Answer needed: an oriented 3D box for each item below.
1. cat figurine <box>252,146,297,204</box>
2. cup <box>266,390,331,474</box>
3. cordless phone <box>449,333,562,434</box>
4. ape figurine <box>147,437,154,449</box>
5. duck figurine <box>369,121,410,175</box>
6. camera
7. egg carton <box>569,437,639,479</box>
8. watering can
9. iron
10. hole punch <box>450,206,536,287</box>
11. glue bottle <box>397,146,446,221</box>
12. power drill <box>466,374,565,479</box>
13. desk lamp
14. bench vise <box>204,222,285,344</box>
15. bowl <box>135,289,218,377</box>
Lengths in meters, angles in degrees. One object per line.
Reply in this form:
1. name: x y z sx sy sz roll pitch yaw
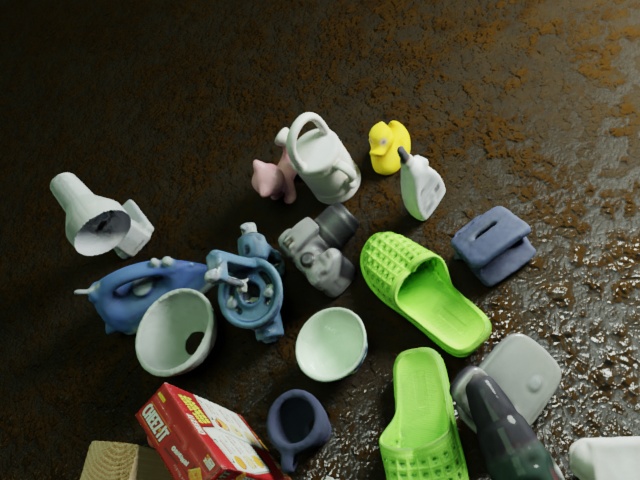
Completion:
1. cat figurine: -0.085 -0.129 1.119 0.067 0.118 0.128 19 73 33
2. cup: -0.024 0.295 0.864 0.091 0.095 0.118 -3 62 25
3. cordless phone: 0.235 0.182 0.741 0.093 0.186 0.148 32 81 36
4. ape figurine: -0.266 0.317 0.974 0.077 0.092 0.076 -14 58 19
5. duck figurine: 0.122 -0.185 1.066 0.077 0.086 0.105 11 69 31
6. camera: 0.009 0.004 1.007 0.137 0.101 0.142 -45 53 -2
7. egg carton: 0.380 0.290 0.680 0.150 0.070 0.107 -10 59 21
8. watering can: -0.011 -0.155 1.048 0.172 0.195 0.101 5 66 29
9. iron: -0.334 0.084 1.109 0.258 0.142 0.118 -25 55 12
10. hole punch: 0.262 0.002 0.888 0.108 0.091 0.101 -37 53 3
11. glue bottle: 0.158 -0.103 0.947 0.037 0.174 0.078 30 79 36
12. power drill: 0.244 0.284 0.664 0.075 0.209 0.229 -29 54 10
13. desk lamp: -0.455 -0.043 1.196 0.118 0.214 0.202 -45 53 -2
14. bench vise: -0.140 0.056 0.978 0.121 0.220 0.207 -33 53 7
15. bowl: -0.251 0.178 1.056 0.167 0.075 0.167 -12 58 21
